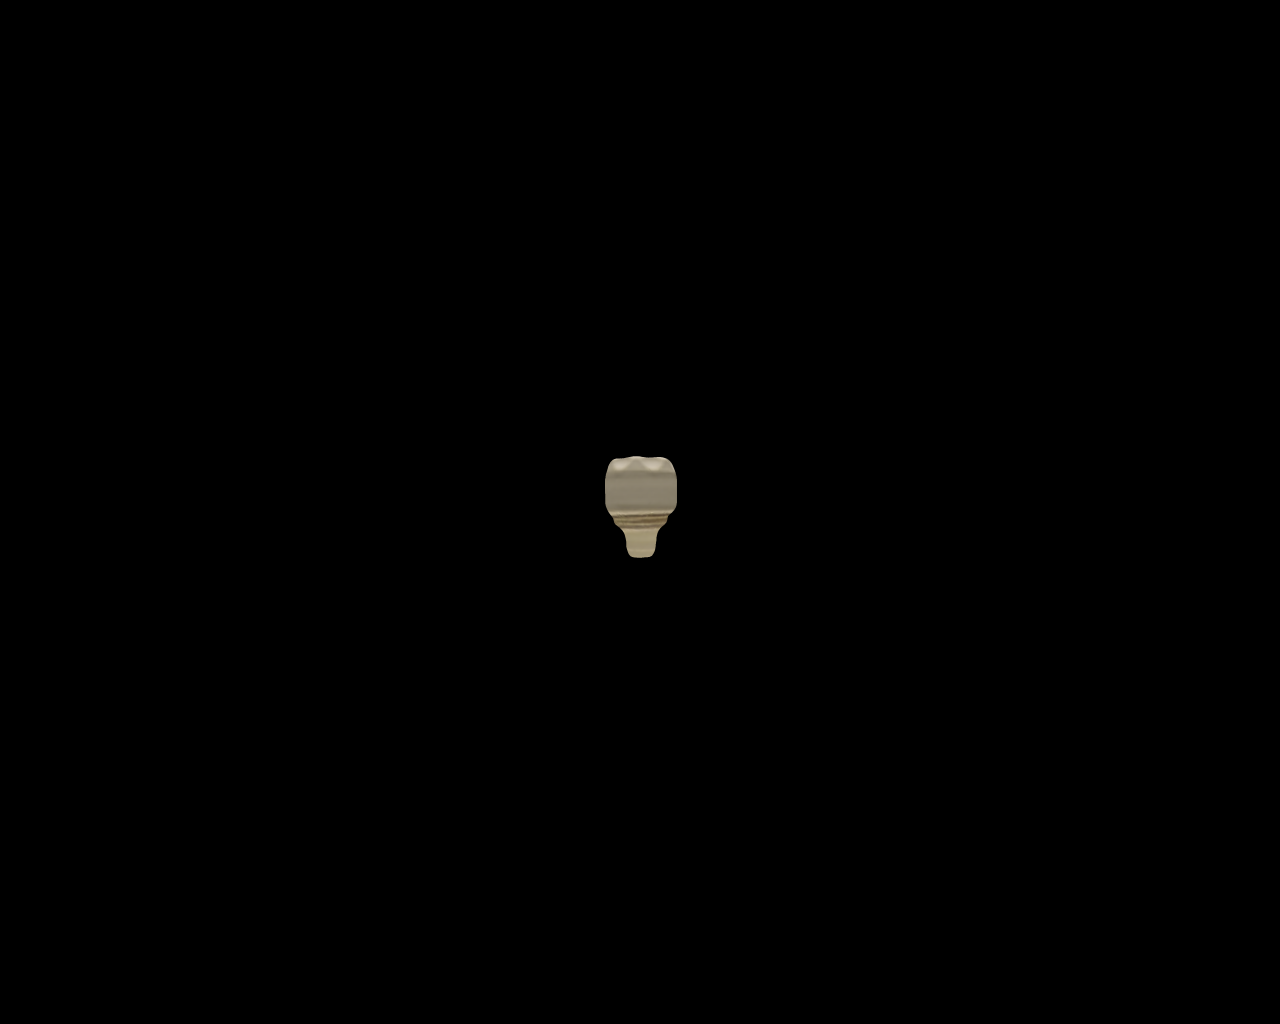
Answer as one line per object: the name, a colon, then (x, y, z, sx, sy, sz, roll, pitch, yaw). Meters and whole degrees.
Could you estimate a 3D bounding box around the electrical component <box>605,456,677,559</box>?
electrical component: (0.001, -0.003, 0.650, 0.043, 0.062, 0.043, 0, 0, 0)
